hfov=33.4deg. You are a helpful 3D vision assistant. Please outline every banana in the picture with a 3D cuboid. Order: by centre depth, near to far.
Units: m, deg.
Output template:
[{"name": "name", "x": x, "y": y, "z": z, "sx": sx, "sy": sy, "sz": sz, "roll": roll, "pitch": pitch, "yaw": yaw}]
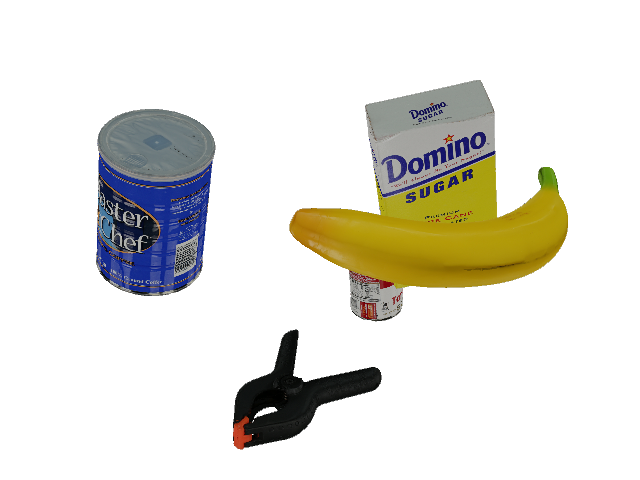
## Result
[{"name": "banana", "x": 0.078, "y": -0.001, "z": 0.617, "sx": 0.197, "sy": 0.037, "sz": 0.070, "roll": -9, "pitch": 42, "yaw": -32}]

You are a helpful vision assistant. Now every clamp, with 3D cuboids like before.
[{"name": "clamp", "x": -0.035, "y": 0.147, "z": 1.074, "sx": 0.171, "sy": 0.039, "sz": 0.120, "roll": -24, "pitch": 35, "yaw": -39}]

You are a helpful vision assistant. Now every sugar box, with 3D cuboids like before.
[{"name": "sugar box", "x": 0.092, "y": -0.039, "z": 0.851, "sx": 0.093, "sy": 0.048, "sz": 0.176, "roll": -13, "pitch": -41, "yaw": 0}]

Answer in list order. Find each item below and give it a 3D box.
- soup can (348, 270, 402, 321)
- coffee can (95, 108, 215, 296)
[{"name": "soup can", "x": 0.068, "y": 0.041, "z": 1.322, "sx": 0.068, "sy": 0.102, "sz": 0.068, "roll": -3, "pitch": 32, "yaw": 2}, {"name": "coffee can", "x": -0.153, "y": -0.034, "z": 0.979, "sx": 0.102, "sy": 0.140, "sz": 0.103, "roll": 6, "pitch": 39, "yaw": -5}]
